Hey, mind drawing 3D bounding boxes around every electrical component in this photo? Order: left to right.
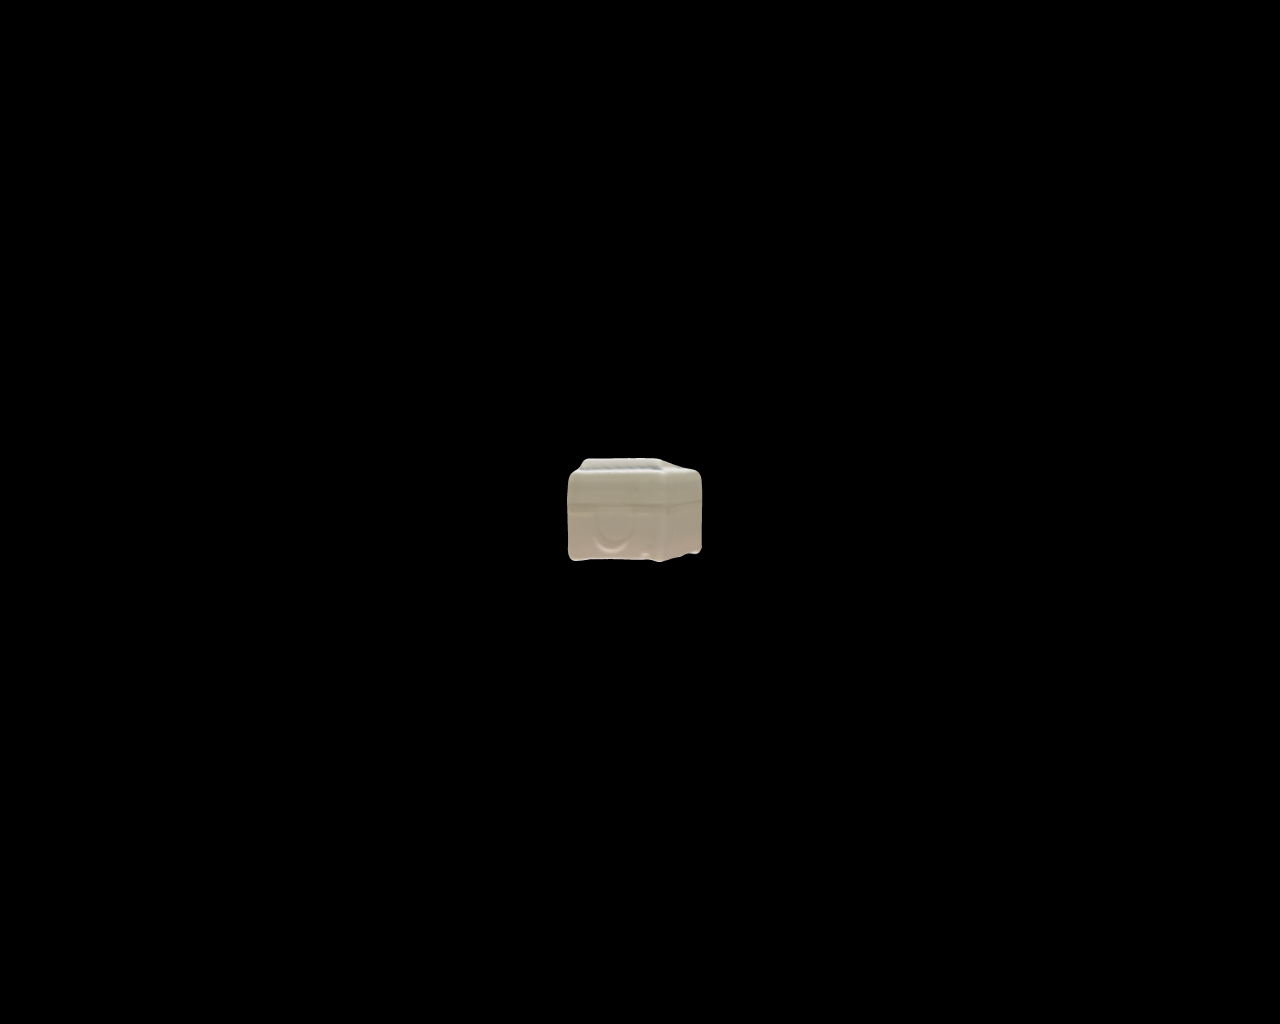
[{"bbox_3d":[0.001,-0.003,0.650,0.062,0.061,0.096,1,3,20],"label":"electrical component"}]
